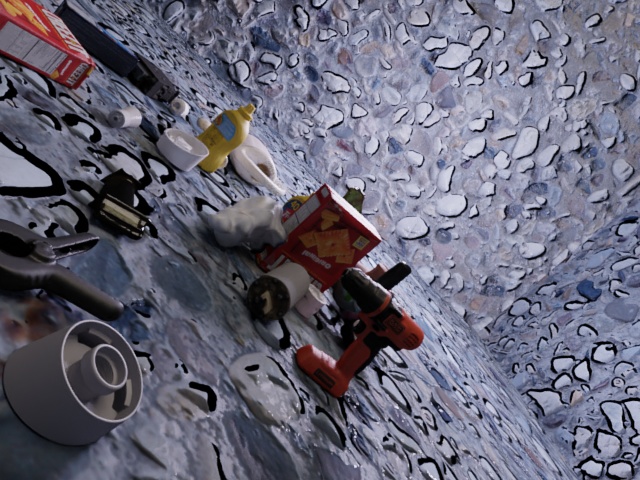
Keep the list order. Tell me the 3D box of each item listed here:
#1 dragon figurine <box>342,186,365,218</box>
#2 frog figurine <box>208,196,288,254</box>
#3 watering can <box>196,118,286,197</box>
[{"bbox_3d":[0.004,-0.068,1.346,0.124,0.241,0.406,56,12,24],"label":"dragon figurine"},{"bbox_3d":[-0.150,-0.039,0.991,0.138,0.123,0.158,10,-10,46],"label":"frog figurine"},{"bbox_3d":[-0.224,-0.256,1.481,0.343,0.103,0.229,43,10,-32],"label":"watering can"}]
